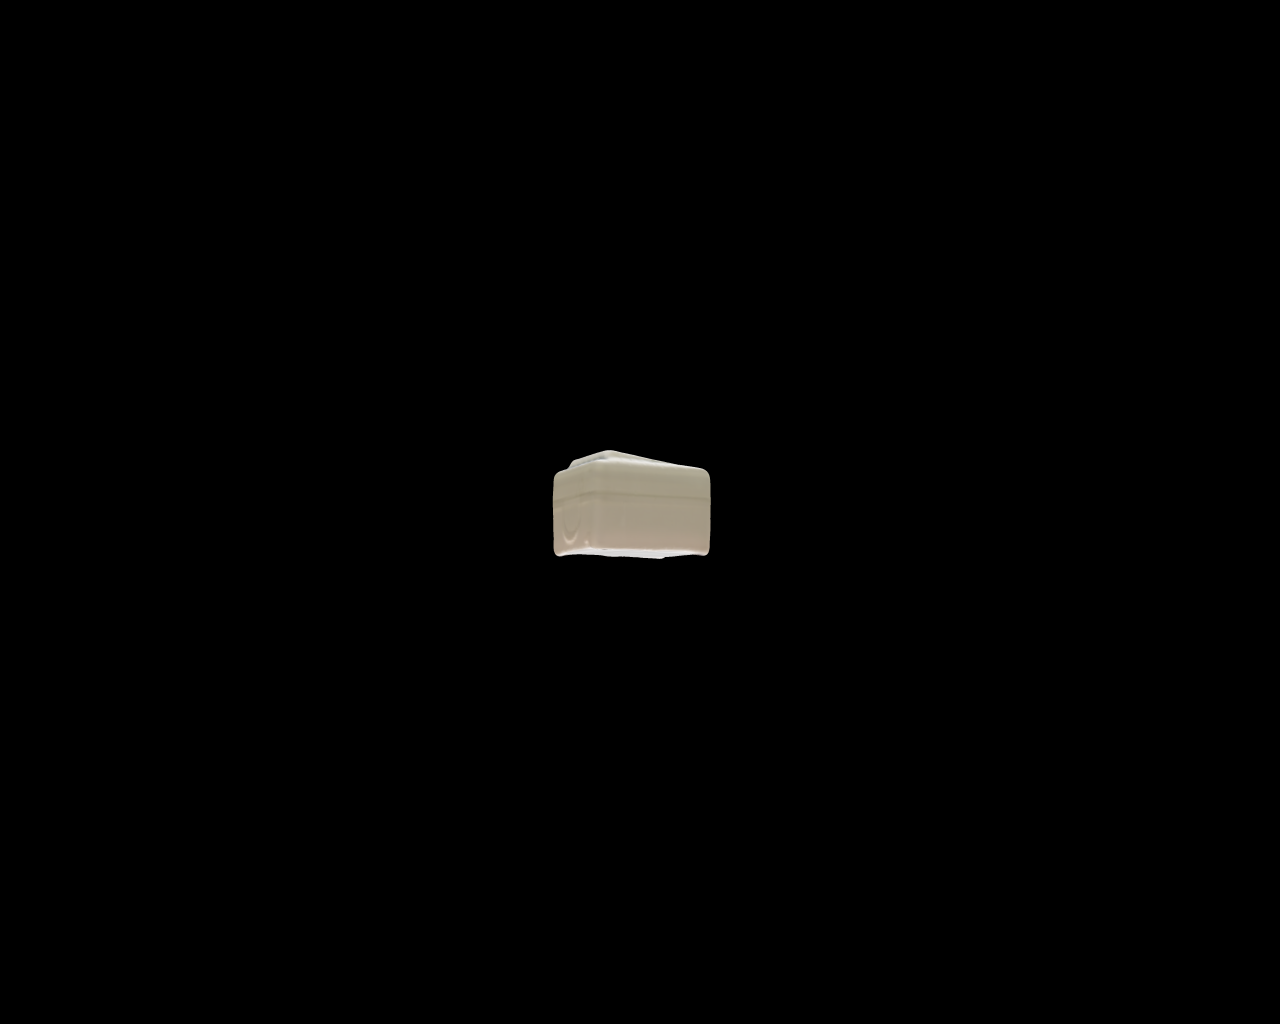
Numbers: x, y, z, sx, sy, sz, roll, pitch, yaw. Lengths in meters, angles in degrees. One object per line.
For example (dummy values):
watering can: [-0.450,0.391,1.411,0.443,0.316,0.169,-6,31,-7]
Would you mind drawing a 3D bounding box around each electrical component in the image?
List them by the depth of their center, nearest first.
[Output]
electrical component: [0.001,-0.003,0.650,0.096,0.061,0.061,4,-7,-29]
